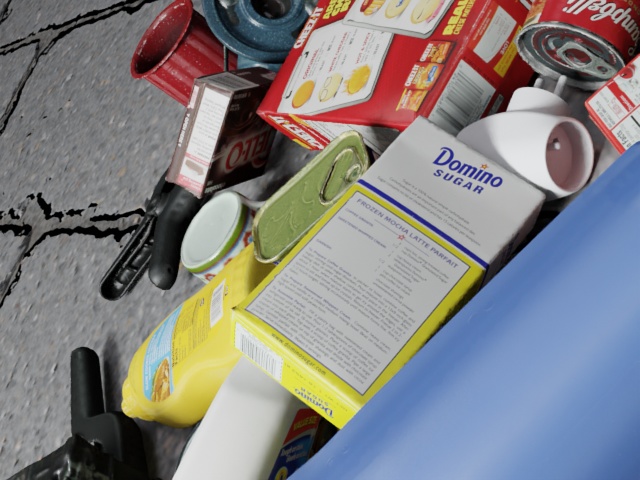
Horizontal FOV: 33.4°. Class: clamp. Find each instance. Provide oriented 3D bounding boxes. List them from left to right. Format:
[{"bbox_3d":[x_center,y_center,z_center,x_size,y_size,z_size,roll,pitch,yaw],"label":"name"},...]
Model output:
[{"bbox_3d":[-0.188,0.167,0.862,0.210,0.036,0.164,-3,63,54],"label":"clamp"},{"bbox_3d":[-0.133,-0.020,0.955,0.120,0.039,0.171,5,66,54],"label":"clamp"}]

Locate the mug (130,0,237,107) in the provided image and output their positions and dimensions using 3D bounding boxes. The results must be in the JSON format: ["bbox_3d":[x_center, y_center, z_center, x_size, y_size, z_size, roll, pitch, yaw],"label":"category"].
[{"bbox_3d":[-0.130,-0.179,1.052,0.093,0.081,0.117,-56,32,0],"label":"mug"}]

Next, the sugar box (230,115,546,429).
[{"bbox_3d":[0.040,0.016,0.599,0.176,0.093,0.048,-45,-19,-29],"label":"sugar box"}]

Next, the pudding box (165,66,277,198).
[{"bbox_3d":[-0.070,-0.089,0.854,0.039,0.113,0.090,26,112,19],"label":"pudding box"}]

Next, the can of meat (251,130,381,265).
[{"bbox_3d":[0.020,-0.009,0.701,0.102,0.083,0.057,-41,35,22],"label":"can of meat"}]

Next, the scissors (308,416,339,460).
[{"bbox_3d":[0.019,0.074,0.694,0.096,0.016,0.201,-34,39,29],"label":"scissors"}]

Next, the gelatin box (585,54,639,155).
[{"bbox_3d":[0.197,-0.077,0.579,0.089,0.030,0.073,-43,36,19],"label":"gelatin box"}]

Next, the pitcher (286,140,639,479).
[{"bbox_3d":[0.104,0.074,0.491,0.243,0.144,0.149,-48,52,6],"label":"pitcher"}]

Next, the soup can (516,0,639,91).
[{"bbox_3d":[0.169,-0.151,0.646,0.069,0.068,0.102,5,65,54],"label":"soup can"}]

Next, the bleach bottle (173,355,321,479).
[{"bbox_3d":[-0.045,0.133,0.618,0.068,0.102,0.250,14,71,22],"label":"bleach bottle"}]

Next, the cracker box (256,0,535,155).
[{"bbox_3d":[0.066,-0.139,0.770,0.214,0.072,0.164,15,73,57],"label":"cracker box"}]

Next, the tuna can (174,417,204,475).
[{"bbox_3d":[-0.059,0.152,0.710,0.086,0.033,0.086,-33,39,32],"label":"tuna can"}]

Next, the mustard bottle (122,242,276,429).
[{"bbox_3d":[-0.088,0.083,0.776,0.192,0.058,0.096,-38,37,36],"label":"mustard bottle"}]
